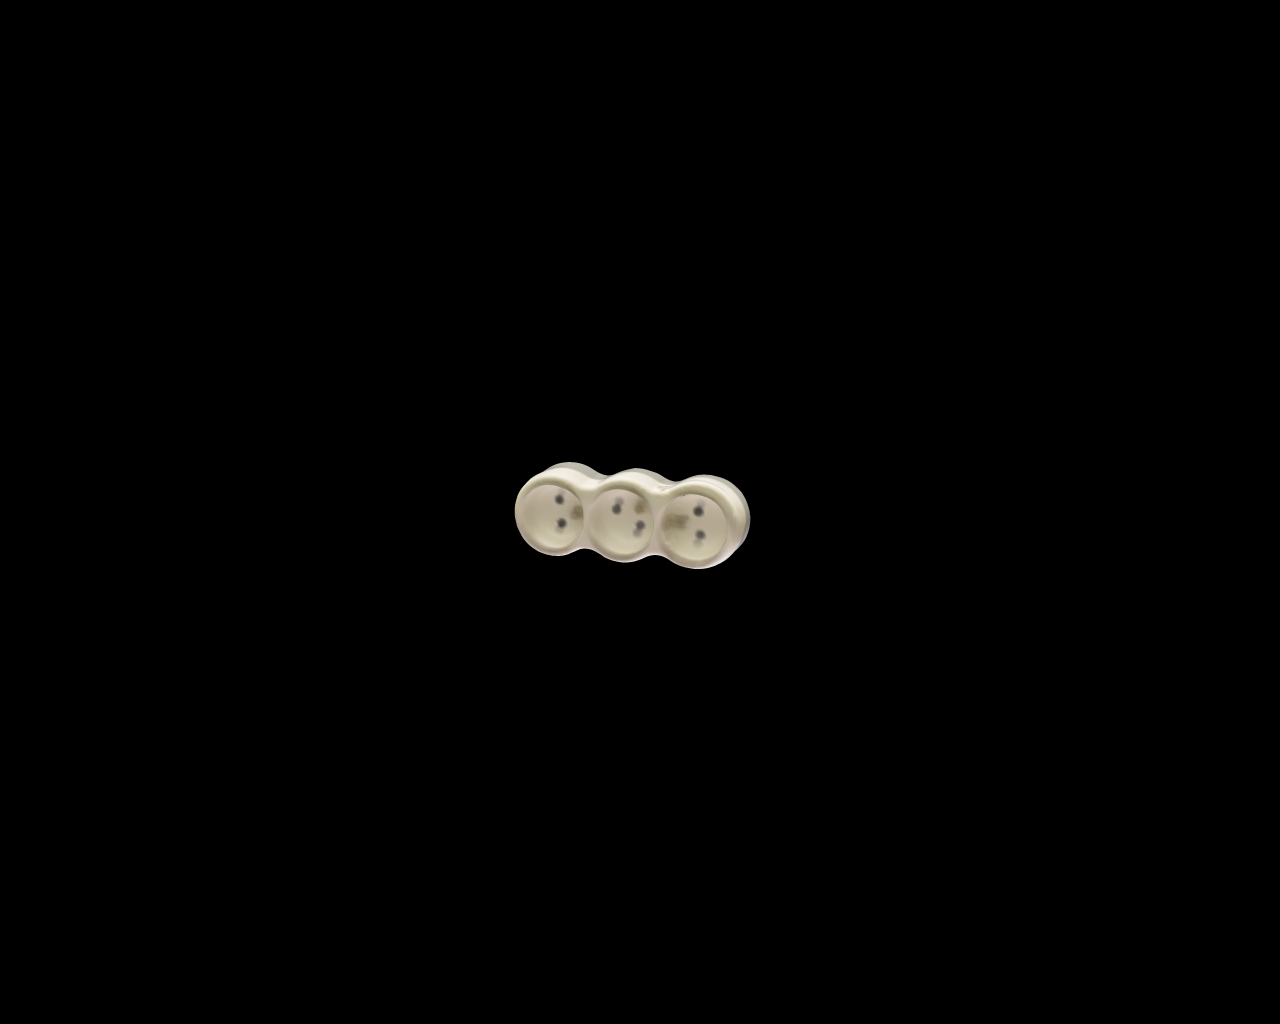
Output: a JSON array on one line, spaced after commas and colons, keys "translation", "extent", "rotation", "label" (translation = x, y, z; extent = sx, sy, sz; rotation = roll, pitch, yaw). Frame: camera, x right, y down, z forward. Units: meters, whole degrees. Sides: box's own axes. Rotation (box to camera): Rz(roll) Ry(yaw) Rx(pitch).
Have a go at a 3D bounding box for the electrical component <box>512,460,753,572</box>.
[{"translation": [0.001, -0.003, 0.650], "extent": [0.138, 0.052, 0.074], "rotation": [5, 16, 18], "label": "electrical component"}]
